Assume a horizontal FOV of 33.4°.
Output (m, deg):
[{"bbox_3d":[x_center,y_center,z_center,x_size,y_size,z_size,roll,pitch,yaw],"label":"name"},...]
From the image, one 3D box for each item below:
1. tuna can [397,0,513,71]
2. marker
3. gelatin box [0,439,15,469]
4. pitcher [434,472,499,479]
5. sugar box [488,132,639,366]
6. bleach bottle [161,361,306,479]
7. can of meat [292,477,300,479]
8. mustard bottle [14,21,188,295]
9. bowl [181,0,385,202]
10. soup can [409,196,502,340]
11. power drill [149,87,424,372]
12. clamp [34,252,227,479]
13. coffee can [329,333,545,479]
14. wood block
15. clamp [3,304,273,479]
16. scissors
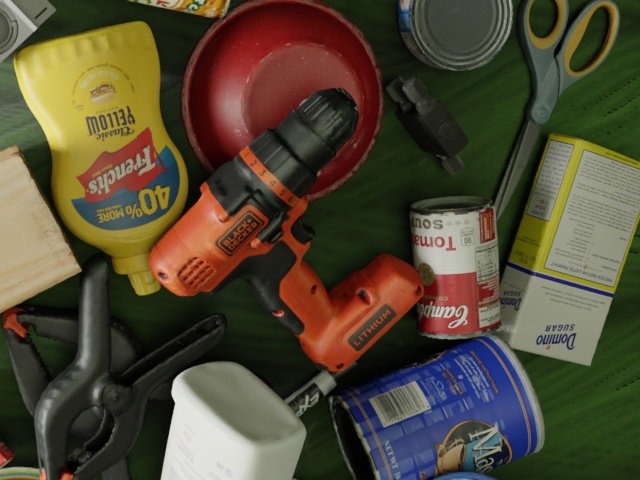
[{"bbox_3d":[0.104,-0.174,0.826,0.086,0.034,0.086,-3,101,-16],"label":"tuna can"},{"bbox_3d":[-0.016,0.130,0.853,0.121,0.020,0.020,-38,108,-7],"label":"marker"},{"bbox_3d":[-0.278,0.158,0.764,0.089,0.030,0.073,-41,89,-5],"label":"gelatin box"},{"bbox_3d":[0.155,0.282,0.823,0.149,0.145,0.242,-31,131,4],"label":"pitcher"},{"bbox_3d":[0.206,0.009,0.880,0.093,0.048,0.176,16,98,-28],"label":"sugar box"},{"bbox_3d":[-0.087,0.220,0.794,0.067,0.103,0.251,-10,127,-44],"label":"bleach bottle"},{"bbox_3d":[-0.029,0.238,0.826,0.057,0.102,0.084,3,96,-24],"label":"can of meat"},{"bbox_3d":[-0.146,-0.053,0.760,0.096,0.058,0.191,-18,105,-21],"label":"mustard bottle"},{"bbox_3d":[-0.019,-0.101,0.791,0.162,0.055,0.162,-3,101,-16],"label":"bowl"},{"bbox_3d":[0.107,0.020,0.844,0.068,0.069,0.102,-8,101,-15],"label":"soup can"},{"bbox_3d":[-0.005,0.001,0.778,0.184,0.057,0.187,-43,126,7],"label":"power drill"},{"bbox_3d":[-0.140,0.103,0.761,0.120,0.039,0.171,21,95,-25],"label":"clamp"},{"bbox_3d":[0.091,0.145,0.844,0.140,0.103,0.103,-20,105,-12],"label":"coffee can"},{"bbox_3d":[-0.276,0.023,0.718,0.206,0.091,0.090,-28,106,-10],"label":"wood block"},{"bbox_3d":[-0.146,0.112,0.802,0.164,0.036,0.210,-42,112,-7],"label":"clamp"},{"bbox_3d":[0.167,-0.122,0.864,0.096,0.016,0.202,37,88,-18],"label":"scissors"}]
